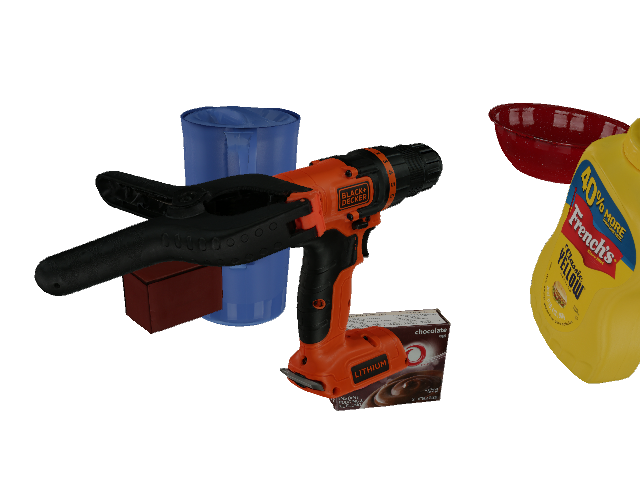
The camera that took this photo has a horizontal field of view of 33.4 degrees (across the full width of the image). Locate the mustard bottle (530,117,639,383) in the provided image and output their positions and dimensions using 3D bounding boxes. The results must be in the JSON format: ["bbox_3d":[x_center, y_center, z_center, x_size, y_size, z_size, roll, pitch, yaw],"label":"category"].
[{"bbox_3d":[0.180,-0.005,0.634,0.058,0.096,0.192,-6,-41,-14],"label":"mustard bottle"}]

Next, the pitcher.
[{"bbox_3d":[-0.092,-0.027,1.211,0.145,0.243,0.148,16,22,39],"label":"pitcher"}]

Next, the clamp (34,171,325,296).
[{"bbox_3d":[-0.086,-0.006,0.644,0.172,0.039,0.120,-1,40,23],"label":"clamp"}]

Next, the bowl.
[{"bbox_3d":[0.258,-0.102,1.154,0.162,0.055,0.162,6,22,-3],"label":"bowl"}]

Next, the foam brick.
[{"bbox_3d":[-0.135,0.042,0.973,0.078,0.051,0.053,-18,27,-32],"label":"foam brick"}]

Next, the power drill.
[{"bbox_3d":[0.030,0.020,0.859,0.184,0.188,0.057,-16,20,-38],"label":"power drill"}]

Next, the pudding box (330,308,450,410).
[{"bbox_3d":[0.066,0.116,1.045,0.113,0.090,0.039,-4,28,-17],"label":"pudding box"}]
